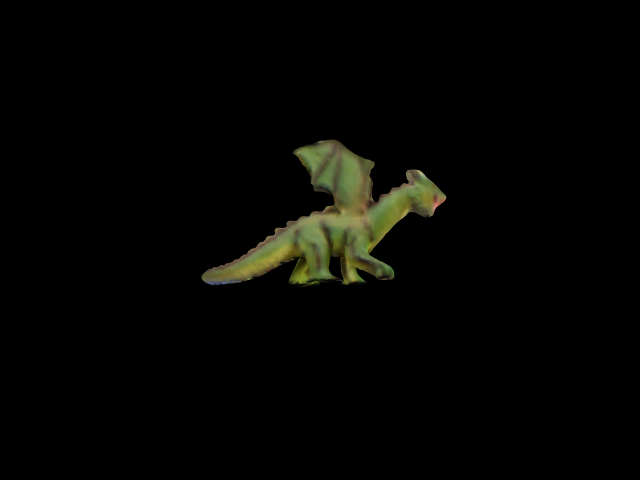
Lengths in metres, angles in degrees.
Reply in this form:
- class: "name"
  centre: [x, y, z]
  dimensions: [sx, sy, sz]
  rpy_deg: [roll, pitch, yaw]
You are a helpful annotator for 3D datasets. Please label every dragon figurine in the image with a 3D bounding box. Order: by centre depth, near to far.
- class: "dragon figurine"
  centre: [0.003, -0.043, 0.850]
  dimensions: [0.410, 0.244, 0.121]
  rpy_deg: [0, -7, 5]
